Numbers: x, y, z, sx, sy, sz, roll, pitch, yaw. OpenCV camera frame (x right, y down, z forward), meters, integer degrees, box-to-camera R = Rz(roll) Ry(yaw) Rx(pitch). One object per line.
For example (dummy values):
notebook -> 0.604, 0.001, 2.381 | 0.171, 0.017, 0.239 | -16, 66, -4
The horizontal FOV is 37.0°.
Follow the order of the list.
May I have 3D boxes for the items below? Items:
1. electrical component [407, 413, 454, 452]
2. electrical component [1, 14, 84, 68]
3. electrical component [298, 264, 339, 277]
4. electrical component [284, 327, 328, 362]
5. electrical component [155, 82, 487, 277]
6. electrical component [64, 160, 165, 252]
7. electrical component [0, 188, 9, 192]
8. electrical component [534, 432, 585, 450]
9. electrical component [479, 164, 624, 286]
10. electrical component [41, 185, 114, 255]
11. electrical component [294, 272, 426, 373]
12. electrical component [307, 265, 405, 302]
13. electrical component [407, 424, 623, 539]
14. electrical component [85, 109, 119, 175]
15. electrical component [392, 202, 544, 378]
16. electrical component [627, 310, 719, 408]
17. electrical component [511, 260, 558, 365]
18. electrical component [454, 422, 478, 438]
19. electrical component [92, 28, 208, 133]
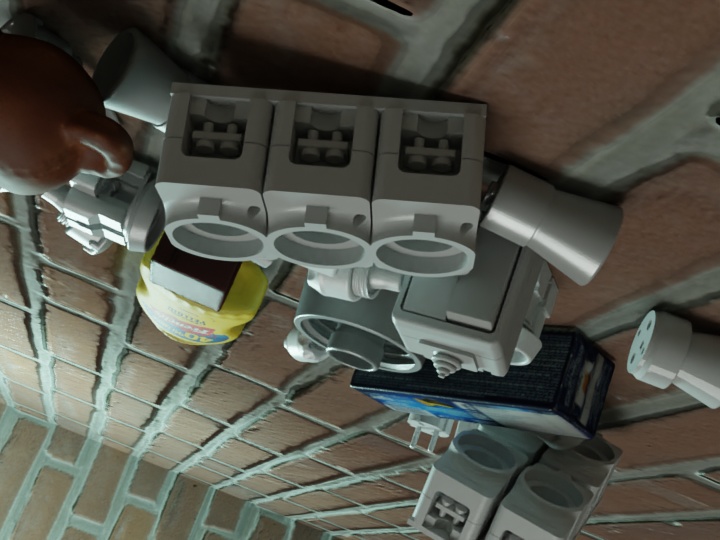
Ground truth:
electrical component -> 0.064, 0.118, 0.914 | 0.083, 0.075, 0.047 | 5, 155, 40
electrical component -> -0.172, -0.108, 0.593 | 0.048, 0.048, 0.062 | 1, 160, 45
electrical component -> -0.035, -0.038, 0.631 | 0.066, 0.047, 0.076 | 20, 161, 1
electrical component -> -0.049, 0.064, 0.951 | 0.035, 0.035, 0.061 | 30, 162, -24
electrical component -> -0.017, -0.039, 0.534 | 0.150, 0.061, 0.089 | 5, 160, 4
electrical component -> -0.160, -0.046, 0.727 | 0.057, 0.058, 0.078 | 24, 161, 0
electrical component -> -0.258, -0.087, 0.712 | 0.062, 0.061, 0.096 | 2, 153, 45
electrical component -> 0.147, 0.102, 0.818 | 0.047, 0.055, 0.055 | 36, 156, -29
electrical component -> 0.094, -0.025, 0.543 | 0.065, 0.044, 0.044 | 26, 161, 0
electrical component -> -0.207, -0.045, 0.803 | 0.062, 0.048, 0.048 | 36, 157, -20
electrical component -> 0.004, 0.039, 0.782 | 0.108, 0.060, 0.108 | 19, 161, 7
electrical component -> 0.000, 0.000, 0.707 | 0.062, 0.043, 0.043 | 12, 159, 21
electrical component -> 0.129, 0.163, 0.837 | 0.105, 0.060, 0.186 | 27, -159, 19
electrical component -> -0.196, -0.087, 0.672 | 0.081, 0.043, 0.043 | 13, 160, 24
electrical component -> 0.059, 0.012, 0.595 | 0.062, 0.096, 0.061 | 15, 160, 19
electrical component -> 0.195, 0.053, 0.645 | 0.055, 0.045, 0.045 | 21, 161, 2
electrical component -> 0.093, 0.025, 0.658 | 0.048, 0.055, 0.066 | 12, 159, 26
electrical component -> 0.110, 0.180, 0.981 | 0.057, 0.113, 0.078 | 14, 160, 10
electrical component -> -0.103, -0.092, 0.567 | 0.065, 0.044, 0.044 | 29, 160, -36
